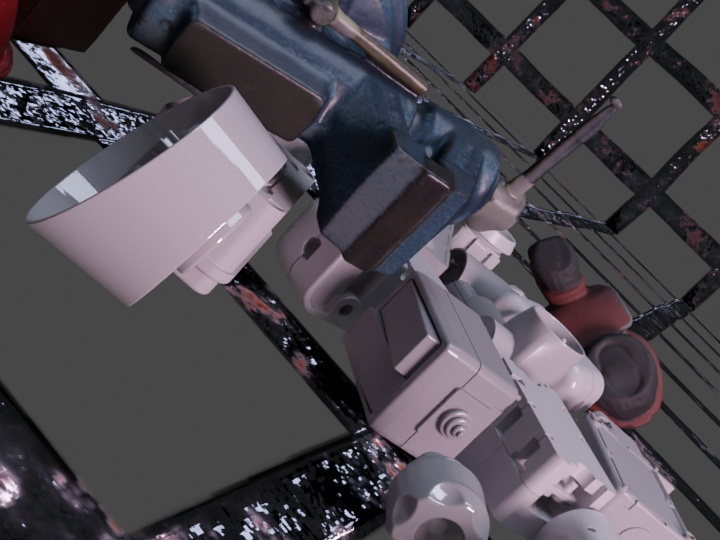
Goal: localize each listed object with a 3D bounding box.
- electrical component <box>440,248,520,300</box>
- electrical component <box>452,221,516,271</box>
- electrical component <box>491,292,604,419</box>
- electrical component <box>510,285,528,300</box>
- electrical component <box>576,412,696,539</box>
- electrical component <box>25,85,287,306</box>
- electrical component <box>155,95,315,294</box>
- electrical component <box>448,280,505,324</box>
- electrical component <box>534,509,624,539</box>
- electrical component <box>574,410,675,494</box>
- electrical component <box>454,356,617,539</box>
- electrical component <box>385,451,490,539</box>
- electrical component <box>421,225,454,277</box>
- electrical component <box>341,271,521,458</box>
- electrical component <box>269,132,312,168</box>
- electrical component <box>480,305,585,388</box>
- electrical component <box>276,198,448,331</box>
[{"bbox_3d":[0.095,0.022,0.842,0.081,0.043,0.043,36,17,-27],"label":"electrical component"},{"bbox_3d":[0.098,-0.021,0.940,0.058,0.057,0.078,42,15,-8],"label":"electrical component"},{"bbox_3d":[0.124,0.064,0.781,0.095,0.053,0.059,52,17,29],"label":"electrical component"},{"bbox_3d":[0.136,0.044,0.907,0.061,0.035,0.035,51,17,19],"label":"electrical component"},{"bbox_3d":[0.137,0.133,0.613,0.062,0.061,0.096,40,15,-15],"label":"electrical component"},{"bbox_3d":[-0.081,-0.034,0.440,0.064,0.099,0.099,47,14,-10],"label":"electrical component"},{"bbox_3d":[-0.075,-0.042,0.546,0.078,0.057,0.113,42,15,-5],"label":"electrical component"},{"bbox_3d":[0.079,0.041,0.746,0.043,0.043,0.081,33,18,-34],"label":"electrical component"},{"bbox_3d":[0.104,0.151,0.514,0.079,0.043,0.077,31,20,-30],"label":"electrical component"},{"bbox_3d":[0.170,0.132,0.741,0.081,0.042,0.063,42,13,-8],"label":"electrical component"},{"bbox_3d":[0.087,0.101,0.582,0.050,0.055,0.089,35,17,-29],"label":"electrical component"},{"bbox_3d":[0.033,0.100,0.466,0.043,0.043,0.062,41,14,-11],"label":"electrical component"},{"bbox_3d":[0.017,-0.034,0.753,0.089,0.061,0.150,42,15,-5],"label":"electrical component"},{"bbox_3d":[0.034,0.053,0.562,0.061,0.061,0.096,36,17,-26],"label":"electrical component"},{"bbox_3d":[-0.059,-0.104,0.769,0.080,0.051,0.080,40,15,-13],"label":"electrical component"},{"bbox_3d":[0.083,0.054,0.658,0.079,0.077,0.043,36,17,-24],"label":"electrical component"},{"bbox_3d":[0.000,0.000,0.633,0.095,0.053,0.059,29,20,-43],"label":"electrical component"}]
